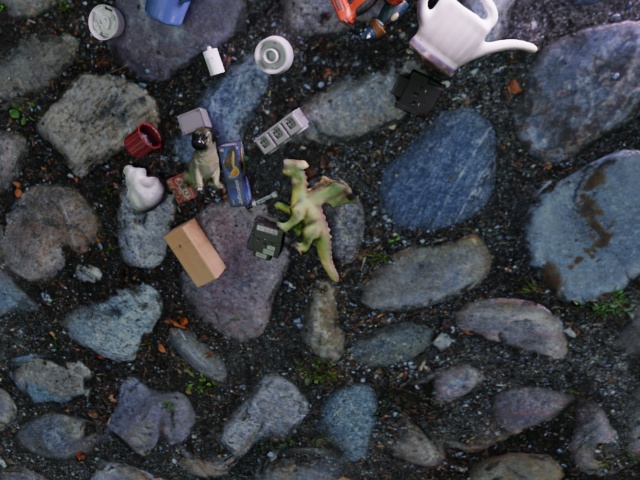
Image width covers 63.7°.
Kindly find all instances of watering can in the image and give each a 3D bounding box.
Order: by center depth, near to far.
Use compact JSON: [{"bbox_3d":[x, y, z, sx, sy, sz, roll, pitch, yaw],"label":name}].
[{"bbox_3d":[0.387,-0.530,1.364,0.345,0.106,0.221,31,118,-15],"label":"watering can"}]

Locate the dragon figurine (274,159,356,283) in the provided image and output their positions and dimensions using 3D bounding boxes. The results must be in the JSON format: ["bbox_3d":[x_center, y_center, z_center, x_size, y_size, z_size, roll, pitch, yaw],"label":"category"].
[{"bbox_3d":[0.005,-0.081,1.614,0.241,0.124,0.408,-39,101,13],"label":"dragon figurine"}]

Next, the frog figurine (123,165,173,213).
[{"bbox_3d":[-0.584,-0.174,1.683,0.136,0.125,0.157,-16,120,37],"label":"frog figurine"}]
